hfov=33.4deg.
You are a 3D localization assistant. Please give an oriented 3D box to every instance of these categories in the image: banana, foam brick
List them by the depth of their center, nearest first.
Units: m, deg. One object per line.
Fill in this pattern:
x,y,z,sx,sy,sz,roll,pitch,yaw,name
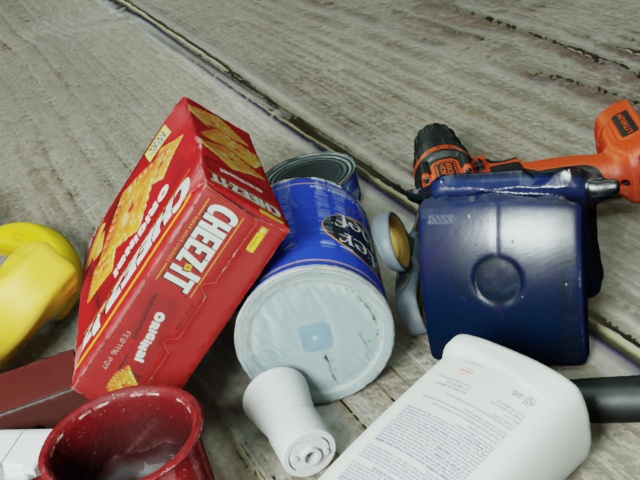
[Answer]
-0.190,0.117,0.714,0.078,0.053,0.051,-20,29,-11,foam brick
-0.248,0.021,0.938,0.069,0.037,0.198,-45,37,-19,banana

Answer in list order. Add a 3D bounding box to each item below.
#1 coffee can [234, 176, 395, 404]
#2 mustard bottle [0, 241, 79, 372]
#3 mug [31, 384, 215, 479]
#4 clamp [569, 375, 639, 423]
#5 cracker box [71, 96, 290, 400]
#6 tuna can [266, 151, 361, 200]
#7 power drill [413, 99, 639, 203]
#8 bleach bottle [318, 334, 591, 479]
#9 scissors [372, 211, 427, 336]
-0.008,0.031,0.738,0.103,0.103,0.140,-12,28,2,coffee can
-0.256,0.087,0.764,0.191,0.058,0.096,-53,11,-34,mustard bottle
-0.112,0.145,0.599,0.117,0.081,0.093,-17,28,-7,mug
0.234,0.085,0.601,0.164,0.036,0.210,-30,33,-26,clamp
-0.106,0.005,0.752,0.164,0.072,0.214,-56,20,13,cracker box
-0.007,-0.045,0.948,0.086,0.034,0.086,-11,28,6,tuna can
0.171,-0.061,0.877,0.188,0.057,0.184,-14,32,6,power drill
0.028,0.149,0.552,0.250,0.068,0.103,-34,34,-29,bleach bottle
0.063,-0.007,0.796,0.016,0.096,0.201,-19,30,15,scissors
